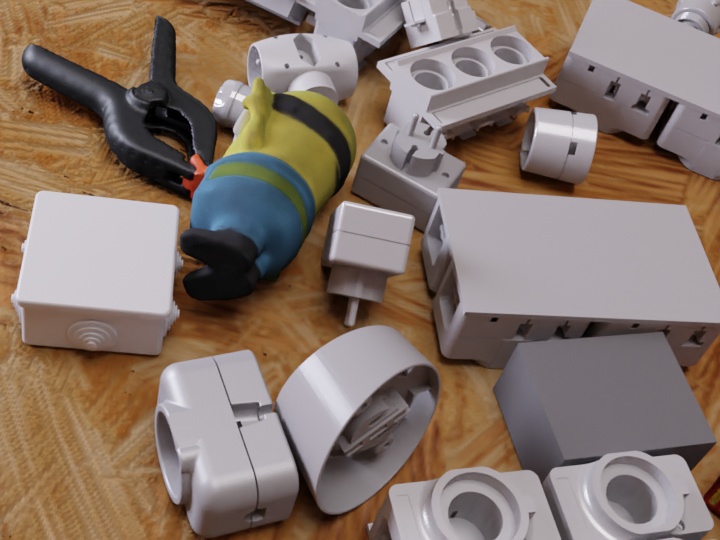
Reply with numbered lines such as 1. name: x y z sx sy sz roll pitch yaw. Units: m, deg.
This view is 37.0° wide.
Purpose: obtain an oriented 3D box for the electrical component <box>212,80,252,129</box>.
1. electrical component: -0.077 -0.115 0.798 0.061 0.035 0.035 23 48 1

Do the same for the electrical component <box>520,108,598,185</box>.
1. electrical component: 0.153 -0.098 0.836 0.047 0.055 0.055 10 49 -3

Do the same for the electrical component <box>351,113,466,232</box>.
1. electrical component: 0.039 -0.079 0.772 0.066 0.076 0.047 30 49 10

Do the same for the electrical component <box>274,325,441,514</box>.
1. electrical component: 0.001 0.082 0.612 0.099 0.099 0.064 -19 52 -29

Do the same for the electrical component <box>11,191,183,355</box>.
1. electrical component: -0.160 0.003 0.663 0.100 0.048 0.099 6 49 -11

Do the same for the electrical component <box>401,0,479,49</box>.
1. electrical component: 0.060 -0.210 0.851 0.066 0.048 0.055 -24 103 -37

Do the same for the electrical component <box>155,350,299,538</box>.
1. electrical component: -0.079 0.097 0.603 0.059 0.053 0.095 -9 54 -23

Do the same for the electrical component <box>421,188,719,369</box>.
1. electrical component: 0.143 0.009 0.738 0.186 0.060 0.105 3 50 -14

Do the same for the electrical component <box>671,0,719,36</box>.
1. electrical component: 0.307 -0.225 0.995 0.048 0.048 0.062 31 57 11

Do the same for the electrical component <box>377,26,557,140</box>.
1. electrical component: 0.081 -0.141 0.845 0.121 0.063 0.078 -22 59 -30

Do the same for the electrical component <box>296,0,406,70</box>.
1. electrical component: 0.010 -0.221 0.893 0.079 0.063 0.121 32 49 11

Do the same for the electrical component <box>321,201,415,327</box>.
1. electrical component: 0.000 0.000 0.702 0.047 0.083 0.075 12 87 -6

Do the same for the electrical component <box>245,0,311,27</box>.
1. electrical component: -0.095 -0.258 0.886 0.121 0.063 0.079 27 8 7

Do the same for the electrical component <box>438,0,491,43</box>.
1. electrical component: 0.083 -0.206 0.918 0.046 0.040 0.040 33 50 5

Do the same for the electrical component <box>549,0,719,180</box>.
1. electrical component: 0.265 -0.152 0.909 0.186 0.060 0.105 24 48 5

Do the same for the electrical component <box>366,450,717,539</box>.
1. electrical component: 0.110 0.166 0.595 0.186 0.060 0.105 -3 51 -18

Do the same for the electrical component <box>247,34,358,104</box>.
1. electrical component: -0.040 -0.140 0.823 0.077 0.043 0.079 -6 53 -20
